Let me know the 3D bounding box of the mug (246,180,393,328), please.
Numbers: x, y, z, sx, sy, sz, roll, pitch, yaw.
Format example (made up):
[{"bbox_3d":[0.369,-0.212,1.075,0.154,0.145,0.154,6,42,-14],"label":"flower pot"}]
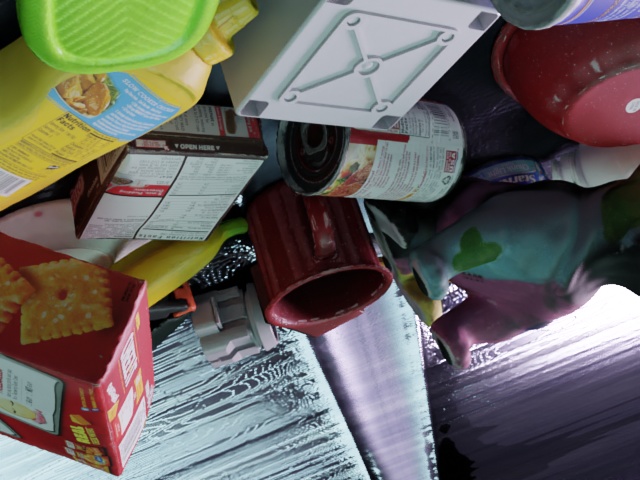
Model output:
[{"bbox_3d":[-0.005,0.001,0.744,0.093,0.081,0.117,-16,155,-5],"label":"mug"}]

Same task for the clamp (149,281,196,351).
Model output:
[{"bbox_3d":[-0.194,0.088,0.845,0.210,0.036,0.164,-20,150,-1],"label":"clamp"}]

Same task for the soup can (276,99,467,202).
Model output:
[{"bbox_3d":[0.033,-0.059,0.664,0.102,0.068,0.069,2,148,-38],"label":"soup can"}]

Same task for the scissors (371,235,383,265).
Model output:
[{"bbox_3d":[0.112,-0.003,0.895,0.201,0.016,0.096,-5,152,-27],"label":"scissors"}]

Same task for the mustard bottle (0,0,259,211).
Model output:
[{"bbox_3d":[-0.117,-0.077,0.534,0.192,0.058,0.096,-25,160,14],"label":"mustard bottle"}]

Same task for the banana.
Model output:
[{"bbox_3d":[-0.137,0.044,0.747,0.198,0.037,0.069,-35,155,17],"label":"banana"}]

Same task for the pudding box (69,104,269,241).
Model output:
[{"bbox_3d":[-0.094,-0.039,0.646,0.089,0.039,0.114,0,155,-28],"label":"pudding box"}]

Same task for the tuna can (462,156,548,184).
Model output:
[{"bbox_3d":[0.140,-0.030,0.837,0.086,0.034,0.086,-15,155,-7],"label":"tuna can"}]

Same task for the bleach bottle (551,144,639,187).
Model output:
[{"bbox_3d":[0.294,-0.073,0.773,0.251,0.068,0.102,-13,164,31],"label":"bleach bottle"}]

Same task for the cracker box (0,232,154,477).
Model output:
[{"bbox_3d":[-0.203,0.049,0.608,0.214,0.072,0.164,19,152,4],"label":"cracker box"}]

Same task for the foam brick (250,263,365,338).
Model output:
[{"bbox_3d":[-0.010,0.040,0.859,0.051,0.053,0.078,-29,154,22],"label":"foam brick"}]

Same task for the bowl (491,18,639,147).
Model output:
[{"bbox_3d":[0.190,-0.104,0.660,0.162,0.055,0.162,-5,153,-3],"label":"bowl"}]

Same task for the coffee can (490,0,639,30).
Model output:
[{"bbox_3d":[0.157,-0.157,0.504,0.140,0.103,0.103,-9,154,-19],"label":"coffee can"}]
